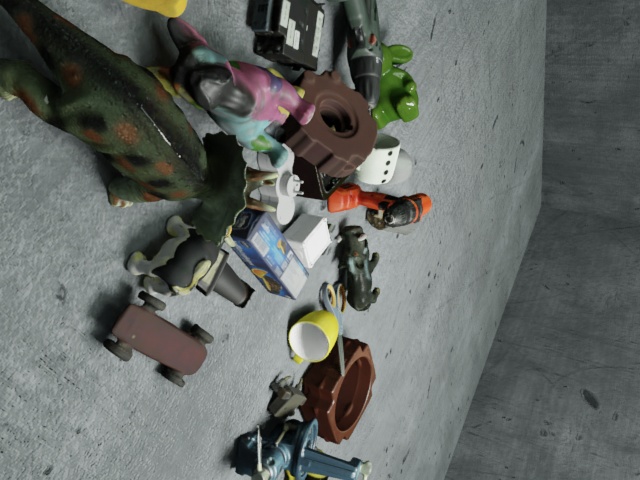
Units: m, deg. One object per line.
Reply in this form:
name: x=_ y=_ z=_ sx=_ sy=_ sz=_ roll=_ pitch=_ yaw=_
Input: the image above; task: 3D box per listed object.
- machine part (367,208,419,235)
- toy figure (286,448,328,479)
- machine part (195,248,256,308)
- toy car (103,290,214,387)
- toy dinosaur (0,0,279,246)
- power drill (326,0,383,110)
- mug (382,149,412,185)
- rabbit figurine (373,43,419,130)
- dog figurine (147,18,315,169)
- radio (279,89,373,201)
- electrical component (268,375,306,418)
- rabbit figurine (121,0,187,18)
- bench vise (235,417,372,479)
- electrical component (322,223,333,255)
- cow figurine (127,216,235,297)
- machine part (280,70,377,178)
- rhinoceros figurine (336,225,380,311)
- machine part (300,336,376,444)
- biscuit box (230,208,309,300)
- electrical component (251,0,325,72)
machine part: x=0.182 y=-0.056 z=1.318 sx=0.243 sy=0.079 sz=0.079 roll=8 pitch=93 yaw=-61
toy figure: x=-0.027 y=0.541 z=1.175 sx=0.082 sy=0.089 sz=0.180 roll=3 pitch=95 yaw=-66
machine part: x=-0.151 y=0.060 z=0.837 sx=0.138 sy=0.039 sz=0.084 roll=49 pitch=51 yaw=-52
toy car: x=-0.218 y=0.136 z=0.734 sx=0.089 sy=0.053 sz=0.202 roll=-57 pitch=149 yaw=-14
toy dinosaur: x=-0.187 y=-0.117 z=0.554 sx=0.404 sy=0.192 sz=0.131 roll=48 pitch=58 yaw=-56
power drill: x=0.067 y=-0.370 z=0.929 sx=0.207 sy=0.086 sz=0.232 roll=43 pitch=43 yaw=-60
mug: x=0.150 y=-0.172 z=1.219 sx=0.107 sy=0.081 sz=0.109 roll=-25 pitch=127 yaw=-43
rabbit figurine: x=0.142 y=-0.341 z=1.111 sx=0.170 sy=0.121 sz=0.159 roll=56 pitch=48 yaw=-33
dog figurine: x=-0.124 y=-0.204 z=0.719 sx=0.219 sy=0.192 sz=0.108 roll=27 pitch=109 yaw=-33
radio: x=0.022 y=-0.180 z=1.001 sx=0.229 sy=0.073 sz=0.130 roll=-48 pitch=139 yaw=-40
electrical component: x=-0.065 y=0.313 z=1.074 sx=0.078 sy=0.045 sz=0.102 roll=-48 pitch=146 yaw=6
rabbit figurine: x=-0.171 y=-0.344 z=0.578 sx=0.162 sy=0.122 sz=0.173 roll=21 pitch=63 yaw=-53
bench vise: x=-0.026 y=0.403 z=0.997 sx=0.223 sy=0.241 sz=0.128 roll=34 pitch=67 yaw=-75
electrical component: x=-0.002 y=-0.003 z=1.079 sx=0.094 sy=0.021 sz=0.063 roll=-61 pitch=146 yaw=-26
cow figurine: x=-0.167 y=0.007 z=0.729 sx=0.167 sy=0.098 sz=0.068 roll=-52 pitch=135 yaw=-37
machine part: x=0.016 y=-0.191 z=0.874 sx=0.179 sy=0.056 sz=0.179 roll=16 pitch=61 yaw=-30
rhinoceros figurine: x=0.080 y=0.060 z=1.184 sx=0.112 sy=0.073 sz=0.190 roll=-23 pitch=111 yaw=-58
machine part: x=0.042 y=0.336 z=1.220 sx=0.201 sy=0.087 sz=0.201 roll=-53 pitch=140 yaw=-37
biscuit box: x=-0.088 y=0.025 z=0.904 sx=0.059 sy=0.063 sz=0.202 roll=-62 pitch=146 yaw=-24
electrical component: x=-0.051 y=-0.335 z=0.837 sx=0.134 sy=0.058 sz=0.114 roll=2 pitch=97 yaw=-60
